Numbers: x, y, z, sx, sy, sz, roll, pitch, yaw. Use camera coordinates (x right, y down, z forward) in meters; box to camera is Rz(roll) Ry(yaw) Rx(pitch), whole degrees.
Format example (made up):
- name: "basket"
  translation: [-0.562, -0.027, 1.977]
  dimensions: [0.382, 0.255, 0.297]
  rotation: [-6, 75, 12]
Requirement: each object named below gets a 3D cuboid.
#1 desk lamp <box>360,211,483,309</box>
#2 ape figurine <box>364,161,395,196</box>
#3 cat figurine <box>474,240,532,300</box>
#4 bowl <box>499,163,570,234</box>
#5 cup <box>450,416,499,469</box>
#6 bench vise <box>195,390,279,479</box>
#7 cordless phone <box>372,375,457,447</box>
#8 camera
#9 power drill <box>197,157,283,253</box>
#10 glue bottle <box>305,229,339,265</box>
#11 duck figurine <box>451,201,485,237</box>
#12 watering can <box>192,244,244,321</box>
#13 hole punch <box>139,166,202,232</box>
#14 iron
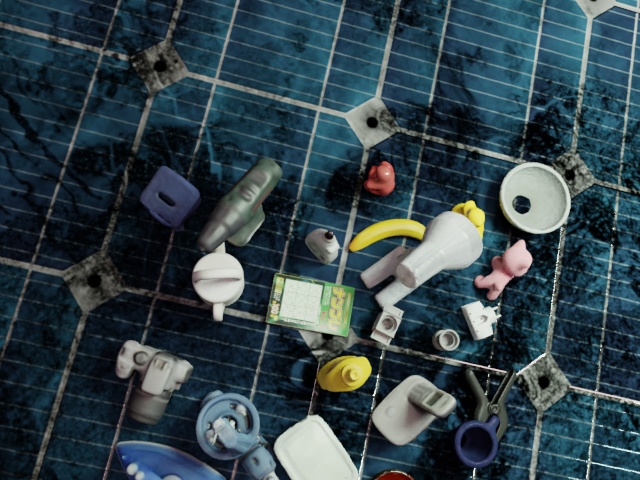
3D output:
- name: "desk lamp"
  translation: [0.209, 0.047, 1.182]
  dimensions: [0.203, 0.213, 0.118]
  rotation: [-35, 86, -13]
- name: "ape figurine"
  translation: [0.136, -0.140, 1.269]
  dimensions: [0.078, 0.092, 0.076]
  rotation: [-30, 85, -12]
- name: "cat figurine"
  translation: [0.413, 0.066, 1.257]
  dimensions: [0.067, 0.117, 0.128]
  rotation: [40, 77, 1]
- name: "bowl"
  translation: [0.481, -0.089, 1.318]
  dimensions: [0.167, 0.074, 0.167]
  rotation: [2, 79, -8]
- name: "cup"
  translation: [0.316, 0.408, 1.189]
  dimensions: [0.091, 0.095, 0.118]
  rotation: [45, 77, 2]
- name: "bench vise"
  translation: [-0.141, 0.369, 1.066]
  dimensions: [0.207, 0.219, 0.121]
  rotation: [33, 77, -1]
- name: "cordless phone"
  translation: [0.190, 0.344, 1.137]
  dimensions: [0.148, 0.185, 0.094]
  rotation: [-43, 87, -13]
- name: "camera"
  translation: [-0.338, 0.281, 1.116]
  dimensions: [0.143, 0.100, 0.137]
  rotation: [21, 77, -4]
- name: "power drill"
  translation: [-0.161, -0.053, 1.150]
  dimensions: [0.075, 0.208, 0.230]
  rotation: [35, 77, 0]
- name: "glue bottle"
  translation: [0.011, 0.004, 1.182]
  dimensions: [0.037, 0.173, 0.078]
  rotation: [-40, 86, -13]
- name: "duck figurine"
  translation: [0.339, -0.039, 1.282]
  dimensions: [0.077, 0.086, 0.104]
  rotation: [-13, 81, -10]
- name: "watering can"
  translation: [-0.203, 0.068, 1.128]
  dimensions: [0.101, 0.194, 0.173]
  rotation: [-22, 83, -11]
- name: "hole punch"
  translation: [-0.311, -0.084, 1.194]
  dimensions: [0.108, 0.091, 0.101]
  rotation: [37, 77, 0]
- name: "iron"
  translation: [-0.284, 0.462, 1.068]
  dimensions: [0.258, 0.141, 0.119]
  rotation: [32, 77, -1]
